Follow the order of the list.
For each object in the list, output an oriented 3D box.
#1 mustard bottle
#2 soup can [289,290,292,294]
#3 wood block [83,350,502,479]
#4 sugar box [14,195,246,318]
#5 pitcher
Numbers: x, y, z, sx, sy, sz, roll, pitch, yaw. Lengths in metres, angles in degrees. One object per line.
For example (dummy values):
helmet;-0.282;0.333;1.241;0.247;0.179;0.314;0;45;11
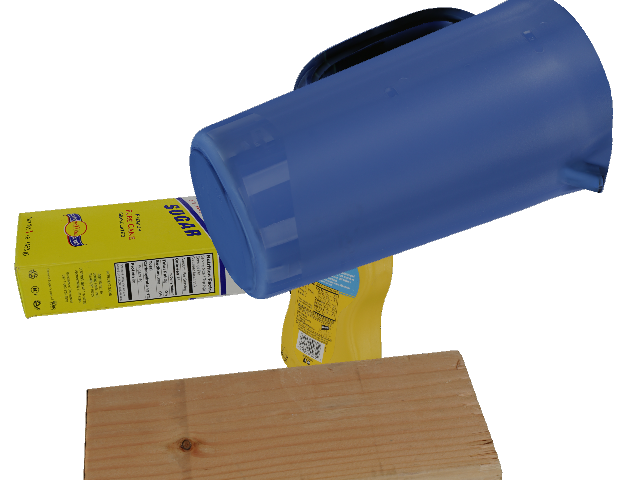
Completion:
mustard bottle;0.016;0.028;0.892;0.058;0.192;0.096;-13;28;-40
soup can;0.006;0.015;1.166;0.068;0.102;0.068;8;27;-4
wood block;-0.018;0.129;0.576;0.206;0.090;0.091;-5;39;-6
sugar box;-0.119;0.006;0.743;0.176;0.048;0.093;-9;27;-10
pitcher;0.043;-0.062;0.667;0.242;0.145;0.149;-21;9;-15
